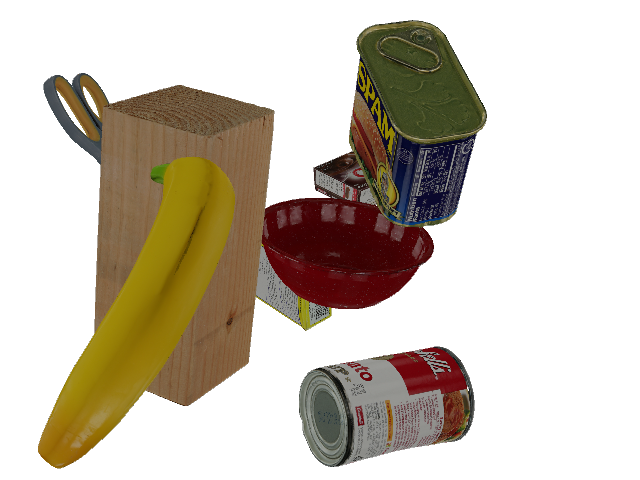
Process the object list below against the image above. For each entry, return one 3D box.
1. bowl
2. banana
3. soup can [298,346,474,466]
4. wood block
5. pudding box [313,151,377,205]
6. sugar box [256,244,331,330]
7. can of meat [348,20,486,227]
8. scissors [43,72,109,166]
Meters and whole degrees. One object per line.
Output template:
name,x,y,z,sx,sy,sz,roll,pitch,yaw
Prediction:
bowl,0.018,0.017,0.954,0.162,0.055,0.162,6,23,-3
banana,-0.078,0.019,0.514,0.037,0.197,0.070,35,-48,-19
soup can,0.044,0.113,0.731,0.102,0.068,0.069,-6,3,-30
wood block,-0.101,0.002,0.781,0.090,0.206,0.090,18,25,24
pudding box,0.061,-0.085,1.431,0.113,0.039,0.090,-28,39,-34
sugar box,-0.061,0.021,1.202,0.048,0.093,0.176,-26,41,-31
can of meat,0.055,-0.070,0.660,0.057,0.102,0.084,-10,-38,-13
scissors,-0.187,-0.073,0.988,0.016,0.201,0.096,-23,28,19
